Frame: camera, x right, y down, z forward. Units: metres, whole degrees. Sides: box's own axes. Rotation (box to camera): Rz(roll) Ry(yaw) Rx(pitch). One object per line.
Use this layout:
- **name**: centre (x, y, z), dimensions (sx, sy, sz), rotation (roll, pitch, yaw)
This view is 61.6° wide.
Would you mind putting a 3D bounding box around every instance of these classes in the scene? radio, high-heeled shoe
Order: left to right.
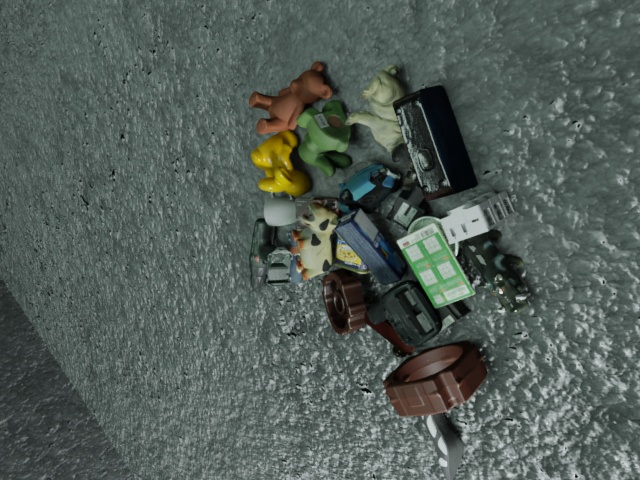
- **high-heeled shoe**: centre (0.282, 0.481, 1.356), dimensions (0.145, 0.086, 0.248), rotation (13, 110, 41)
- **radio**: centre (0.240, -0.200, 1.120), dimensions (0.073, 0.131, 0.229), rotation (-20, 92, 41)

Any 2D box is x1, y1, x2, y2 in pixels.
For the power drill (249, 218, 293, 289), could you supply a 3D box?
- **power drill**: centre (-0.146, 0.064, 1.538), dimensions (0.207, 0.086, 0.231), rotation (-138, 52, -65)

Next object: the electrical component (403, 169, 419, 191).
- **electrical component**: centre (0.221, -0.129, 1.211), dimensions (0.063, 0.021, 0.094), rotation (23, 161, 7)

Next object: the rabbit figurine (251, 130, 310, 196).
- **rabbit figurine**: centre (-0.093, -0.186, 1.410), dimensions (0.122, 0.162, 0.173), rotation (-34, 100, 30)

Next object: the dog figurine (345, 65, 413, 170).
- **dog figurine**: centre (0.178, -0.267, 1.186), dimensions (0.191, 0.121, 0.172), rotation (35, 127, 8)

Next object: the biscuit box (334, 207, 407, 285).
- **biscuit box**: centre (0.125, 0.019, 1.286), dimensions (0.063, 0.059, 0.202), rotation (-23, 116, 41)

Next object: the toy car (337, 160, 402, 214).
- **toy car**: centre (0.108, -0.136, 1.277), dimensions (0.161, 0.109, 0.103), rotation (-40, 54, 33)

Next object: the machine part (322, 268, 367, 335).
- **machine part**: centre (0.063, 0.160, 1.399), dimensions (0.179, 0.056, 0.179), rotation (169, 90, -68)

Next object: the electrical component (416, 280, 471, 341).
- **electrical component**: centre (0.268, 0.153, 1.267), dimensions (0.134, 0.058, 0.115), rotation (53, 129, 14)

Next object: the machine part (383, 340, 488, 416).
- **machine part**: centre (0.264, 0.318, 1.230), dimensions (0.201, 0.201, 0.087), rotation (-25, 92, 42)

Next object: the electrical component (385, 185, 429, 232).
- **electrical component**: centre (0.208, -0.080, 1.232), dimensions (0.075, 0.048, 0.119), rotation (29, 124, 8)

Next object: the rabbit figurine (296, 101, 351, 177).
- **rabbit figurine**: centre (0.012, -0.238, 1.334), dimensions (0.159, 0.121, 0.170), rotation (53, 149, 5)

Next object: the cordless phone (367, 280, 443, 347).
- **cordless phone**: centre (0.185, 0.190, 1.272), dimensions (0.146, 0.089, 0.184), rotation (58, 143, 8)

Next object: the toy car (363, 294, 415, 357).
- **toy car**: centre (0.167, 0.217, 1.377), dimensions (0.202, 0.053, 0.089), rotation (35, 128, 32)

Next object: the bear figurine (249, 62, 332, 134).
- **bear figurine**: centre (-0.070, -0.352, 1.332), dimensions (0.196, 0.132, 0.120), rotation (-33, 68, 48)

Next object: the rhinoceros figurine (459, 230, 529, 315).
- **rhinoceros figurine**: centre (0.368, 0.064, 1.118), dimensions (0.073, 0.112, 0.190), rotation (-43, 69, 38)

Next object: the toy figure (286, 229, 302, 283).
- **toy figure**: centre (-0.070, 0.042, 1.514), dimensions (0.064, 0.058, 0.154), rotation (14, 109, 30)

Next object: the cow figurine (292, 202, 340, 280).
- **cow figurine**: centre (-0.003, -0.004, 1.355), dimensions (0.086, 0.127, 0.194), rotation (-128, 28, -55)

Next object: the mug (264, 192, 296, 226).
- **mug**: centre (-0.090, -0.091, 1.475), dimensions (0.107, 0.081, 0.109), rotation (1, 102, 23)
